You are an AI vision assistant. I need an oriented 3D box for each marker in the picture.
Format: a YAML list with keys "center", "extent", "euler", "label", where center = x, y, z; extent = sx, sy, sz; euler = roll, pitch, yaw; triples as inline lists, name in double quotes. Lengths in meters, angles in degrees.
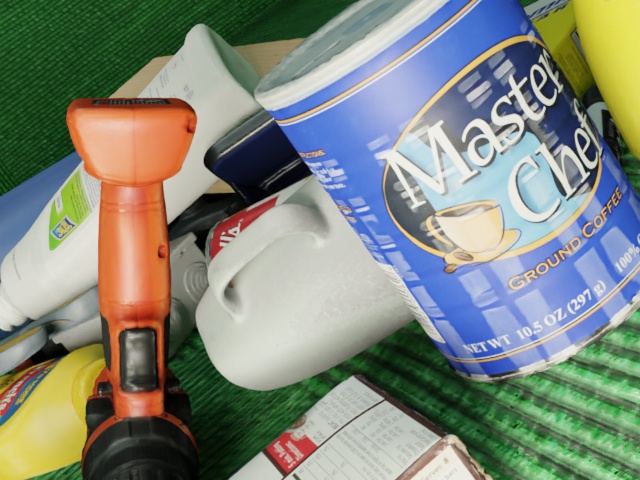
- center: [0.139, -0.050, 0.526]
  extent: [0.020, 0.020, 0.121]
  euler: [-28, 17, 26]
  label: "marker"

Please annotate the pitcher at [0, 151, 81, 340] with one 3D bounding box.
- center: [-0.266, -0.008, 1.064]
  extent: [0.242, 0.149, 0.145]
  euler: [-40, -16, -28]
  label: "pitcher"

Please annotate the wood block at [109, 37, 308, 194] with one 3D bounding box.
- center: [-0.063, -0.097, 0.852]
  extent: [0.206, 0.090, 0.090]
  euler: [0, 36, 35]
  label: "wood block"

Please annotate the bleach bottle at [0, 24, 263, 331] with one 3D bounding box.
- center: [-0.143, -0.032, 0.748]
  extent: [0.251, 0.068, 0.102]
  euler: [-42, 36, 13]
  label: "bleach bottle"

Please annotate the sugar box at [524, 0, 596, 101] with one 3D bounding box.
- center: [0.131, -0.106, 0.658]
  extent: [0.094, 0.048, 0.176]
  euler: [-22, 22, 41]
  label: "sugar box"

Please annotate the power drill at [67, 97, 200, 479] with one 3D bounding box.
- center: [-0.083, 0.032, 0.475]
  extent: [0.057, 0.188, 0.184]
  euler: [-1, 12, -13]
  label: "power drill"

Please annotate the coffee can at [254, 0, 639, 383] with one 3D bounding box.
- center: [0.056, -0.030, 0.417]
  extent: [0.103, 0.140, 0.103]
  euler: [-33, 16, 10]
  label: "coffee can"

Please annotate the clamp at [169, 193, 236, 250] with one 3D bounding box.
- center: [-0.103, -0.011, 0.870]
  extent: [0.210, 0.036, 0.165]
  euler: [-29, 29, -6]
  label: "clamp"

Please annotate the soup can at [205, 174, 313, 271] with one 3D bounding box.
- center: [-0.004, 0.001, 0.591]
  extent: [0.102, 0.068, 0.068]
  euler: [-25, 19, 33]
  label: "soup can"

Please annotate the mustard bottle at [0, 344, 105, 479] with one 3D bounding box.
- center: [-0.167, 0.106, 0.648]
  extent: [0.192, 0.058, 0.096]
  euler: [-21, 16, 42]
  label: "mustard bottle"

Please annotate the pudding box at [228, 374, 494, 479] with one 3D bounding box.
- center: [-0.005, 0.101, 0.357]
  extent: [0.113, 0.039, 0.090]
  euler: [-40, 17, -9]
  label: "pudding box"

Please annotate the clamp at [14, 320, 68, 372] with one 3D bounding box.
- center: [-0.212, 0.060, 0.914]
  extent: [0.120, 0.039, 0.171]
  euler: [-20, 18, 46]
  label: "clamp"

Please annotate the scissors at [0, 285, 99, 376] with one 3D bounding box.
- center: [-0.222, 0.083, 0.714]
  extent: [0.202, 0.016, 0.096]
  euler: [-29, 8, 28]
  label: "scissors"
